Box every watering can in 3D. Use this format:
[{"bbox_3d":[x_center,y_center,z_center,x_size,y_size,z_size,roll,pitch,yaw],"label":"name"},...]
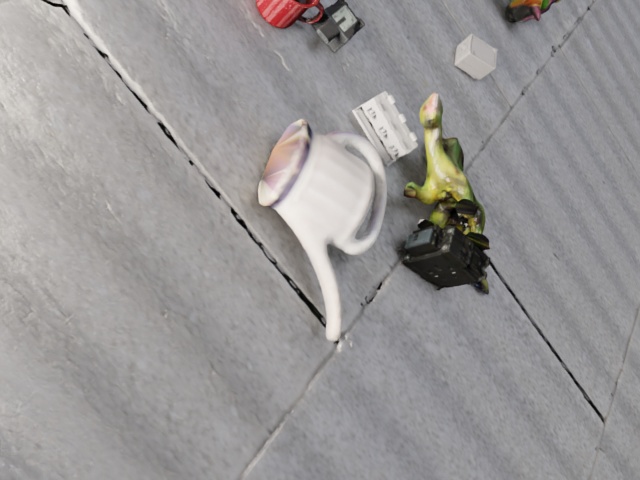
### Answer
[{"bbox_3d":[0.002,-0.040,0.801,0.222,0.103,0.354,30,61,-24],"label":"watering can"}]

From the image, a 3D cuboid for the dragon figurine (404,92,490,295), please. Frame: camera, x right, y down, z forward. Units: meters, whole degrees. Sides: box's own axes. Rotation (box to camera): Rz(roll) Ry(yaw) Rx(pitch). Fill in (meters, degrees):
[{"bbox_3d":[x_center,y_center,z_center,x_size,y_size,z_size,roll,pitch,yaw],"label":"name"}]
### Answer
[{"bbox_3d":[0.271,-0.101,1.008,0.402,0.122,0.248,57,39,-37],"label":"dragon figurine"}]
